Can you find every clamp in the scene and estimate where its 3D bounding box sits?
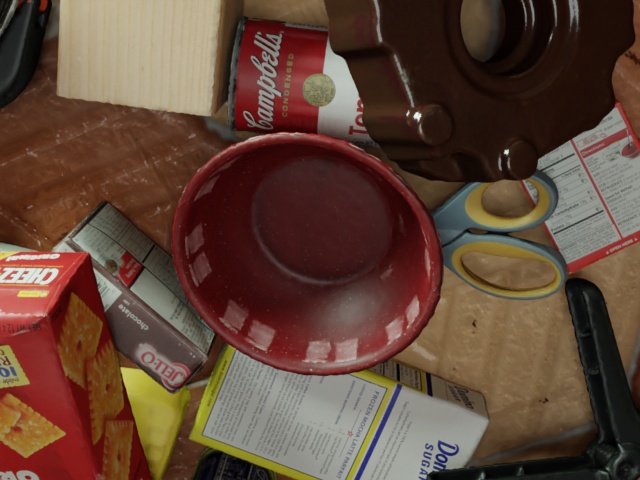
[{"bbox_3d":[0.191,0.132,0.688,0.209,0.036,0.164,29,93,-17],"label":"clamp"},{"bbox_3d":[-0.228,-0.092,0.659,0.172,0.039,0.120,-28,99,15],"label":"clamp"}]

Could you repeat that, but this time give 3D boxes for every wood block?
[{"bbox_3d":[-0.087,-0.182,0.592,0.091,0.090,0.206,8,108,2],"label":"wood block"}]

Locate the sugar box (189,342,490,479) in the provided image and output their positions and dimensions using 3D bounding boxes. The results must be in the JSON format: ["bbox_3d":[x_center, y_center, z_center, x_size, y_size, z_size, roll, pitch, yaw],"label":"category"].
[{"bbox_3d":[0.013,0.117,0.706,0.176,0.048,0.093,22,108,-6],"label":"sugar box"}]

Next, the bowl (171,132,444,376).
[{"bbox_3d":[-0.004,0.001,0.638,0.162,0.055,0.162,6,119,10],"label":"bowl"}]

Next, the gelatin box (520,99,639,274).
[{"bbox_3d":[0.165,-0.035,0.651,0.073,0.030,0.089,-27,105,14],"label":"gelatin box"}]

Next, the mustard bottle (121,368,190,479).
[{"bbox_3d":[-0.190,0.111,0.713,0.191,0.058,0.096,20,117,-2],"label":"mustard bottle"}]

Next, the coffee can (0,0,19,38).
[{"bbox_3d":[-0.252,-0.161,0.588,0.140,0.102,0.103,35,108,10],"label":"coffee can"}]

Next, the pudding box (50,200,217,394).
[{"bbox_3d":[-0.114,0.033,0.666,0.113,0.090,0.039,43,104,-9],"label":"pudding box"}]

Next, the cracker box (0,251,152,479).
[{"bbox_3d":[-0.198,0.112,0.635,0.164,0.072,0.214,0,121,14],"label":"cracker box"}]

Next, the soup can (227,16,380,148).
[{"bbox_3d":[0.001,-0.091,0.626,0.102,0.068,0.068,7,109,1],"label":"soup can"}]

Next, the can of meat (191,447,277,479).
[{"bbox_3d":[-0.072,0.203,0.721,0.057,0.084,0.102,22,109,-3],"label":"can of meat"}]

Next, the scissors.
[{"bbox_3d":[0.058,-0.018,0.657,0.202,0.016,0.096,17,118,8],"label":"scissors"}]
